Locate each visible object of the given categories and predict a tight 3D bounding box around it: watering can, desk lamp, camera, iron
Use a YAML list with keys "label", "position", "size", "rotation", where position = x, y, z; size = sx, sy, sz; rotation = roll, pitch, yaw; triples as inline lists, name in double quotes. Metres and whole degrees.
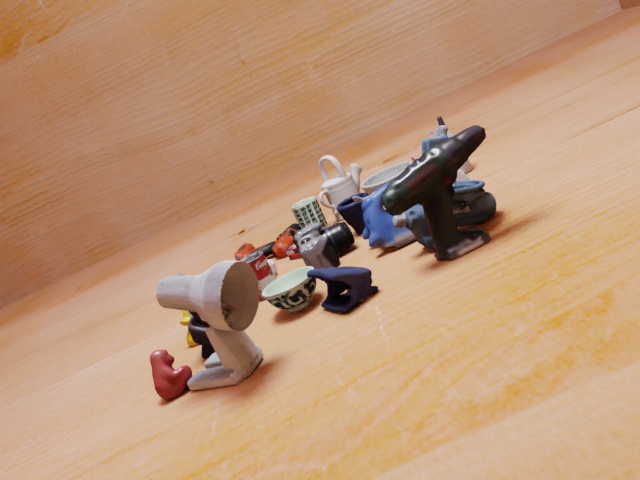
- label: "watering can"
  position: [0.059, -0.169, 1.724]
  size: [0.100, 0.194, 0.173]
  rotation: [-15, 18, 35]
- label: "desk lamp"
  position: [-0.186, 0.147, 1.010]
  size: [0.202, 0.214, 0.118]
  rotation: [-17, 17, 31]
- label: "camera"
  position: [0.013, 0.005, 1.389]
  size: [0.137, 0.101, 0.143]
  rotation: [-27, 15, -5]
- label: "iron"
  position: [0.204, -0.085, 1.296]
  size: [0.258, 0.141, 0.118]
  rotation: [-26, 15, -1]

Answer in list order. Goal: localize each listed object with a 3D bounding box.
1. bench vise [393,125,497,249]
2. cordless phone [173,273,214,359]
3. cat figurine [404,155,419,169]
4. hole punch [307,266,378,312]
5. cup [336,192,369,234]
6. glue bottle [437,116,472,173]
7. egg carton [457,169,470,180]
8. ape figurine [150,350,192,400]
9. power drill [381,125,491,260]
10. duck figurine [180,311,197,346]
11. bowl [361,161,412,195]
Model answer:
- label: "bench vise"
  position: [0.238, -0.104, 1.148]
  size: [0.208, 0.220, 0.121]
  rotation: [-32, 16, -23]
- label: "cordless phone"
  position: [-0.241, 0.136, 1.197]
  size: [0.094, 0.185, 0.147]
  rotation: [-26, 15, 2]
- label: "cat figurine"
  position: [0.274, -0.181, 1.557]
  size: [0.067, 0.118, 0.127]
  rotation: [-32, 16, -22]
- label: "hole punch"
  position: [0.042, 0.077, 1.110]
  size: [0.101, 0.091, 0.108]
  rotation: [-33, 16, -26]
- label: "cup"
  position: [0.101, -0.068, 1.504]
  size: [0.091, 0.095, 0.117]
  rotation: [-24, 15, 8]
- label: "glue bottle"
  position: [0.359, -0.263, 1.586]
  size: [0.037, 0.173, 0.078]
  rotation: [-31, 16, -17]
- label: "egg carton"
  position: [0.292, -0.120, 1.414]
  size: [0.150, 0.069, 0.107]
  rotation: [-32, 16, -20]
- label: "ape figurine"
  position: [-0.286, 0.246, 1.077]
  size: [0.076, 0.092, 0.077]
  rotation: [-36, 18, -33]
- label: "power drill"
  position: [0.239, -0.079, 1.082]
  size: [0.229, 0.208, 0.075]
  rotation: [-27, 15, -3]
- label: "duck figurine"
  position: [-0.278, 0.180, 1.306]
  size: [0.077, 0.086, 0.105]
  rotation: [-16, 18, 33]
- label: "bowl"
  position: [0.210, -0.164, 1.692]
  size: [0.167, 0.075, 0.167]
  rotation: [-24, 15, 7]
